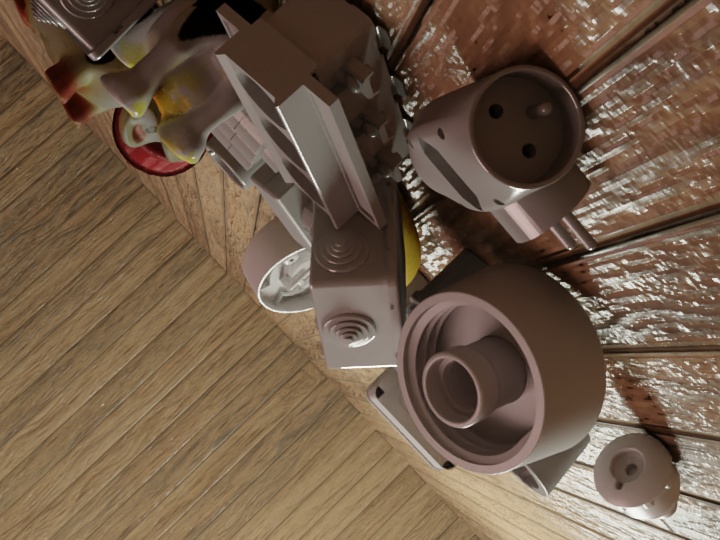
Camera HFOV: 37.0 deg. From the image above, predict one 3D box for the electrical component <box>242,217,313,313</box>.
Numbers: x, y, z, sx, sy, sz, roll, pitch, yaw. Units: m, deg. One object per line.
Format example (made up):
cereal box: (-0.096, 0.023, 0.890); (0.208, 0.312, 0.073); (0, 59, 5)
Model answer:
electrical component: (-0.053, -0.005, 0.964); (0.064, 0.099, 0.099); (49, 174, 33)

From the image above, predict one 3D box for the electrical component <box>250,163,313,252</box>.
electrical component: (-0.029, -0.045, 0.814); (0.076, 0.047, 0.083); (39, 169, 40)

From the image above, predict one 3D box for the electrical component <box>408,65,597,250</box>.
electrical component: (0.061, -0.037, 0.413); (0.079, 0.043, 0.077); (48, 171, -10)

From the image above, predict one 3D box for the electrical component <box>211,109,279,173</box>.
electrical component: (-0.055, -0.089, 0.712); (0.073, 0.052, 0.138); (47, 172, -5)

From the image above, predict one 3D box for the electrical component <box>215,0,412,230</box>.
electrical component: (-0.016, -0.080, 0.527); (0.079, 0.063, 0.121); (43, 171, 25)

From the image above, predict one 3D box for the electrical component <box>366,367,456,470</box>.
electrical component: (0.070, 0.136, 1.069); (0.113, 0.078, 0.057); (46, 169, 0)

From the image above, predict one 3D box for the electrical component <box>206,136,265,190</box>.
electrical component: (-0.093, -0.098, 0.875); (0.055, 0.047, 0.055); (45, 172, 9)

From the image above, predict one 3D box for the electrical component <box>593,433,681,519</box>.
electrical component: (0.174, 0.131, 0.653); (0.062, 0.048, 0.048); (45, 175, -41)

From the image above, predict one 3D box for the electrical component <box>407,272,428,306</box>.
electrical component: (0.018, 0.014, 0.845); (0.089, 0.050, 0.056); (48, 172, -8)

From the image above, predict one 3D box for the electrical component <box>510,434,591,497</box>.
electrical component: (0.110, 0.095, 0.739); (0.108, 0.060, 0.108); (45, 172, 8)

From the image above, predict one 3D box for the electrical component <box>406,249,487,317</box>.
electrical component: (0.086, 0.051, 0.660); (0.113, 0.057, 0.078); (41, 170, 31)

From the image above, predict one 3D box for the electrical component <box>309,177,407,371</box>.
electrical component: (0.000, 0.000, 0.616); (0.099, 0.048, 0.099); (82, -173, -51)

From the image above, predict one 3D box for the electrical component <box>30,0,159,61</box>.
electrical component: (-0.140, -0.170, 0.594); (0.048, 0.099, 0.100); (45, 179, -31)

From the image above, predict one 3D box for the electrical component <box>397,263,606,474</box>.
electrical component: (0.067, 0.055, 0.568); (0.108, 0.060, 0.108); (16, 113, 42)
